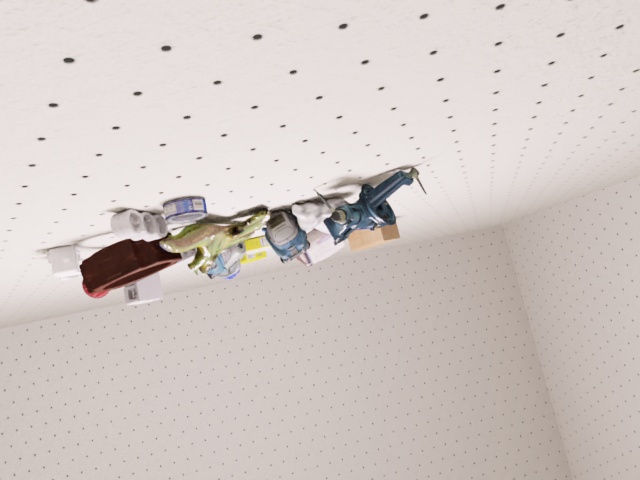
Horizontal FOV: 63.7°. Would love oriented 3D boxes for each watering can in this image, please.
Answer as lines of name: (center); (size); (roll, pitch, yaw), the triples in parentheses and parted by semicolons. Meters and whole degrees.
watering can: (0.016, 0.008, 1.762); (0.225, 0.104, 0.345); (-30, 173, -5)

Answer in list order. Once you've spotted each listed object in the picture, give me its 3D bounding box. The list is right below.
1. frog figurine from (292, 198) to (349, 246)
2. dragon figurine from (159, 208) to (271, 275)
frog figurine: (0.004, -0.067, 1.338); (0.159, 0.123, 0.137); (27, 171, -13)
dragon figurine: (-0.236, -0.022, 1.255); (0.243, 0.122, 0.408); (-31, 178, -6)
